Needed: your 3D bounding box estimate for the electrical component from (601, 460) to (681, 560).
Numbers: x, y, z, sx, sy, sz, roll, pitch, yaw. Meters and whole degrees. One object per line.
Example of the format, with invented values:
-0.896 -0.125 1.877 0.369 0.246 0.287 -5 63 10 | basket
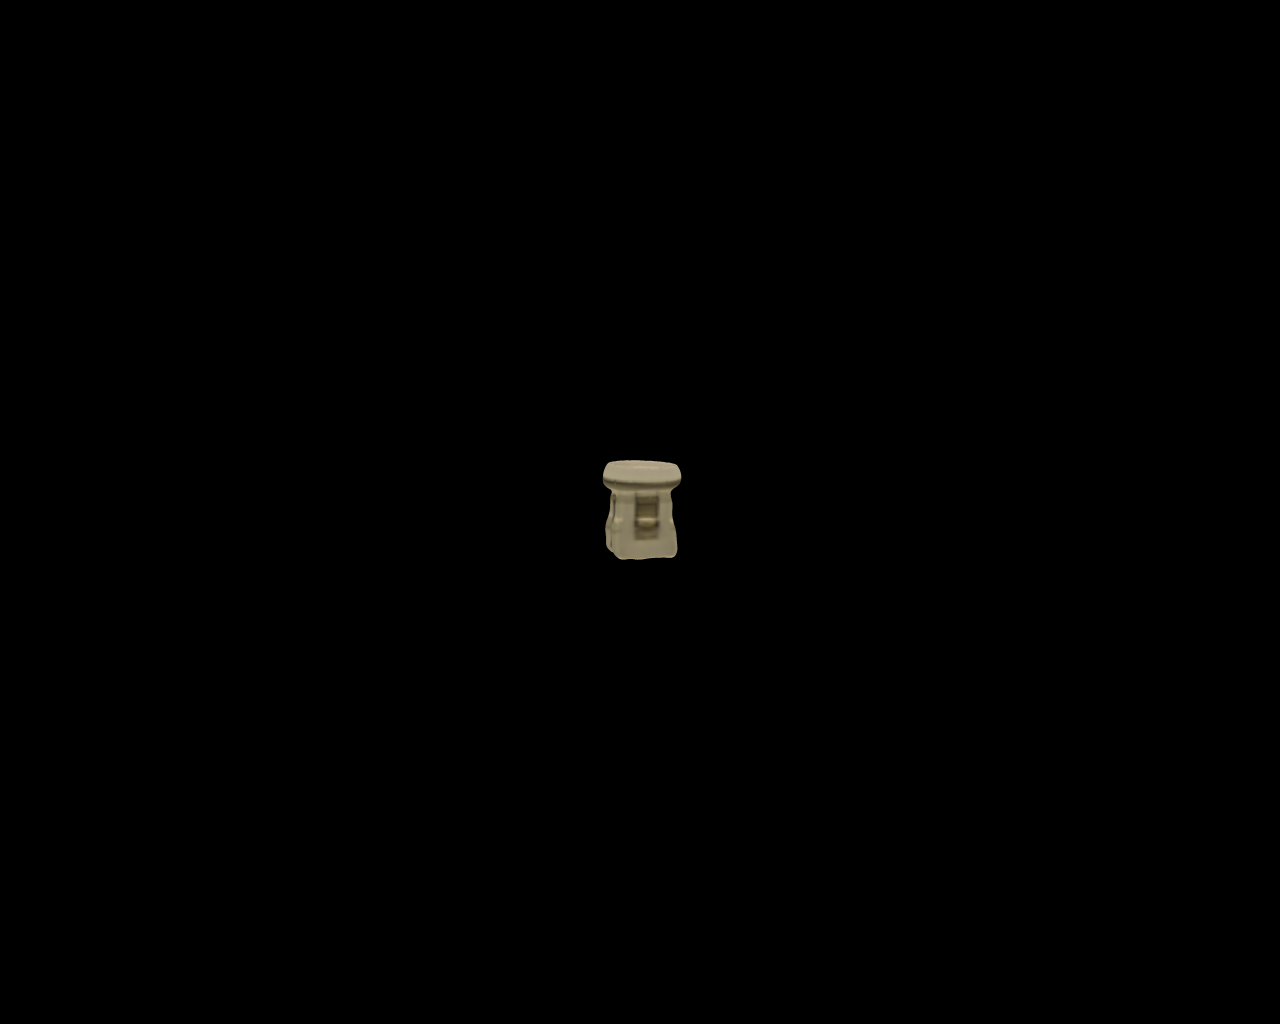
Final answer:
0.001 -0.003 0.650 0.048 0.055 0.066 -1 7 -11 | electrical component
